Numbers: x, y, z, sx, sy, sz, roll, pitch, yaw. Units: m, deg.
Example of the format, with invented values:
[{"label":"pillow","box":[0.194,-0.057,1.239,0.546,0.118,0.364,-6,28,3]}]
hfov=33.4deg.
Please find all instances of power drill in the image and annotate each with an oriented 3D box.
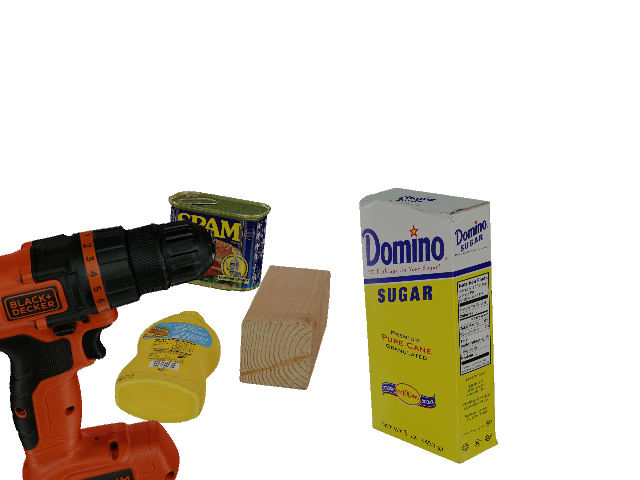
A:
[{"label":"power drill","box":[-0.147,0.081,0.707,0.184,0.187,0.057,-12,26,-6]}]

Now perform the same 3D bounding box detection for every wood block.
[{"label":"wood block","box":[-0.044,0.112,1.433,0.091,0.090,0.206,6,19,5]}]

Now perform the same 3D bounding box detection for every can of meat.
[{"label":"can of meat","box":[-0.106,0.001,1.092,0.102,0.084,0.057,10,17,14]}]

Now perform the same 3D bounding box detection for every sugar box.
[{"label":"sugar box","box":[0.074,0.056,0.743,0.048,0.176,0.094,-17,18,-36]}]

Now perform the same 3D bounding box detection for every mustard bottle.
[{"label":"mustard bottle","box":[-0.167,0.134,1.232,0.096,0.058,0.191,5,26,4]}]
